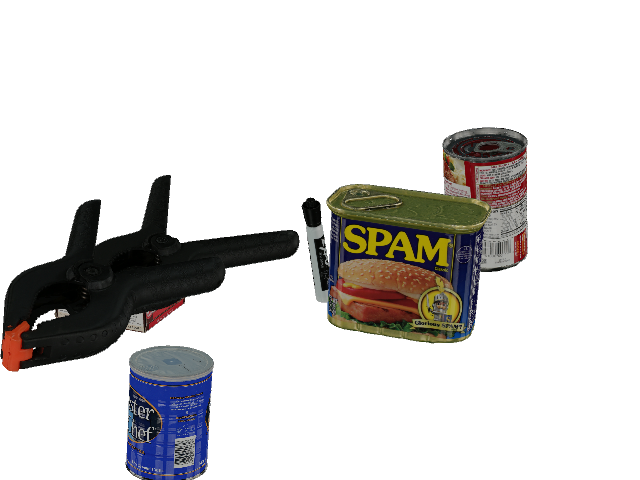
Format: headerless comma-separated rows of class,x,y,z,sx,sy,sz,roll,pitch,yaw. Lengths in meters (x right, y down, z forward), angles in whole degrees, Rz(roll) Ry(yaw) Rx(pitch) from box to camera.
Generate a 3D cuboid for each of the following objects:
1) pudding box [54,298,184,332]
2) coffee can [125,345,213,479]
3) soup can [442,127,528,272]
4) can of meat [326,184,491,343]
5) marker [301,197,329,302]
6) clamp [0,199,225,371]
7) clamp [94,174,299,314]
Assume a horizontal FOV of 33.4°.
pudding box,-0.214,0.060,1.140,0.114,0.039,0.090,5,18,20
coffee can,-0.187,0.213,1.317,0.103,0.140,0.103,4,15,-1
soup can,0.137,-0.034,0.878,0.068,0.102,0.068,-5,26,2
can of meat,0.054,0.015,0.690,0.102,0.084,0.057,9,22,16
marker,-0.003,0.010,1.101,0.020,0.121,0.020,-6,32,4
clamp,-0.158,0.026,0.711,0.120,0.039,0.171,25,32,26
clamp,-0.144,0.008,0.943,0.165,0.036,0.209,28,40,31
